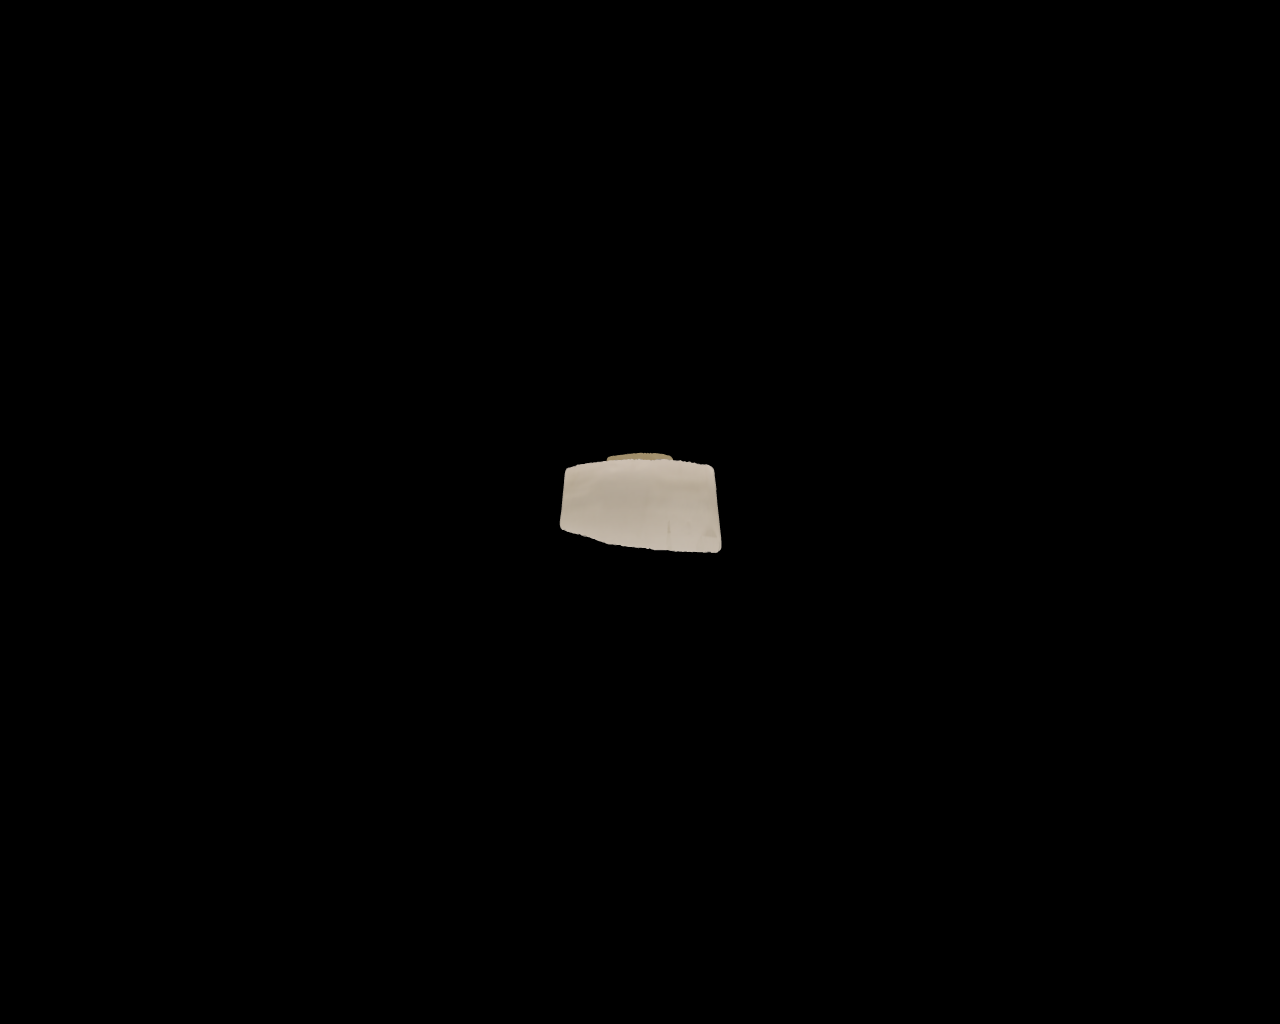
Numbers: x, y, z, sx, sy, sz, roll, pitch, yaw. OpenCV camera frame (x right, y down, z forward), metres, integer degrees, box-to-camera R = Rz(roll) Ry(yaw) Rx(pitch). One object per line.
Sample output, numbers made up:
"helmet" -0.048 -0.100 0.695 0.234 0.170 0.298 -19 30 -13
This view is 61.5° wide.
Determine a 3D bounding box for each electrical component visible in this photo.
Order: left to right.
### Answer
"electrical component" 0.001 -0.003 0.650 0.099 0.064 0.099 0 -5 0
